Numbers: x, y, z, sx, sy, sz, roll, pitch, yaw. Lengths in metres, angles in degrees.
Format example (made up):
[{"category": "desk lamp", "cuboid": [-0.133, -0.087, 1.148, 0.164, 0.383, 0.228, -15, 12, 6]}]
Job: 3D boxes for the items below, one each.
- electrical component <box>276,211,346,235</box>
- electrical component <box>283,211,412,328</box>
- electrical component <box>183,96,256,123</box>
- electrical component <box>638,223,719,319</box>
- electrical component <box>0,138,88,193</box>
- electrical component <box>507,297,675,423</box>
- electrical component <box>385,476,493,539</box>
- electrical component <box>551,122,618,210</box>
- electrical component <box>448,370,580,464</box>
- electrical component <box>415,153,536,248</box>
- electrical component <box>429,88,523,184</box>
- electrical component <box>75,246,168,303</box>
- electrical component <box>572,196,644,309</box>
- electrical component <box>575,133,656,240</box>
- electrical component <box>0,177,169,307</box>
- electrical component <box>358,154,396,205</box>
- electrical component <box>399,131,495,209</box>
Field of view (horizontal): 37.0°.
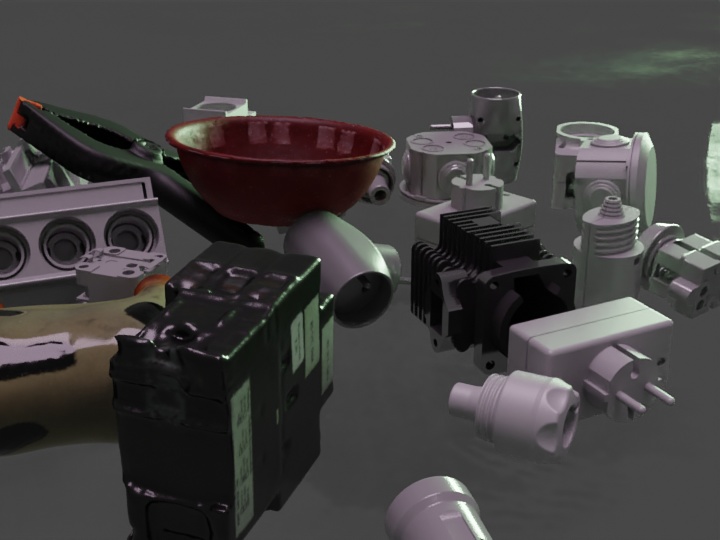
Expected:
[{"category": "electrical component", "cuboid": [-0.042, -0.058, 0.846, 0.055, 0.048, 0.066, -12, 25, -8]}, {"category": "electrical component", "cuboid": [0.000, 0.000, 0.706, 0.079, 0.043, 0.077, 5, 29, -34]}, {"category": "electrical component", "cuboid": [-0.128, -0.119, 0.967, 0.042, 0.063, 0.081, 6, 24, 18]}, {"category": "electrical component", "cuboid": [0.212, -0.001, 0.710, 0.066, 0.048, 0.055, -18, 37, -36]}, {"category": "electrical component", "cuboid": [-0.250, -0.054, 0.812, 0.063, 0.078, 0.121, -23, 24, 2]}, {"category": "electrical component", "cuboid": [0.133, 0.056, 0.570, 0.083, 0.047, 0.076, -11, 25, -24]}, {"category": "electrical component", "cuboid": [0.036, 0.115, 0.445, 0.040, 0.040, 0.046, -8, 30, -17]}, {"category": "electrical component", "cuboid": [0.190, -0.091, 0.906, 0.050, 0.055, 0.089, 4, 23, 11]}, {"category": "electrical component", "cuboid": [0.076, 0.071, 0.541, 0.062, 0.043, 0.043, 10, 25, 27]}, {"category": "electrical component", "cuboid": [0.084, -0.046, 0.776, 0.083, 0.075, 0.047, -21, 31, -40]}, {"category": "electrical component", "cuboid": [0.100, -0.117, 0.942, 0.079, 0.077, 0.043, -2, 23, -4]}, {"category": "electrical component", "cuboid": [-0.139, 0.021, 0.636, 0.081, 0.063, 0.042, 8, 23, 19]}, {"category": "electrical component", "cuboid": [0.155, -0.007, 0.676, 0.043, 0.081, 0.043, 0, 23, 0]}, {"category": "electrical component", "cuboid": [0.194, -0.064, 0.814, 0.051, 0.080, 0.080, 3, 23, 22]}, {"category": "electrical component", "cuboid": [-0.194, -0.013, 0.707, 0.121, 0.078, 0.063, -9, -5, -20]}, {"category": "electrical component", "cuboid": [0.009, -0.074, 0.887, 0.048, 0.048, 0.062, -6, 30, -13]}, {"category": "electrical component", "cuboid": [0.073, -0.082, 0.893, 0.080, 0.051, 0.080, 0, 23, 0]}]
